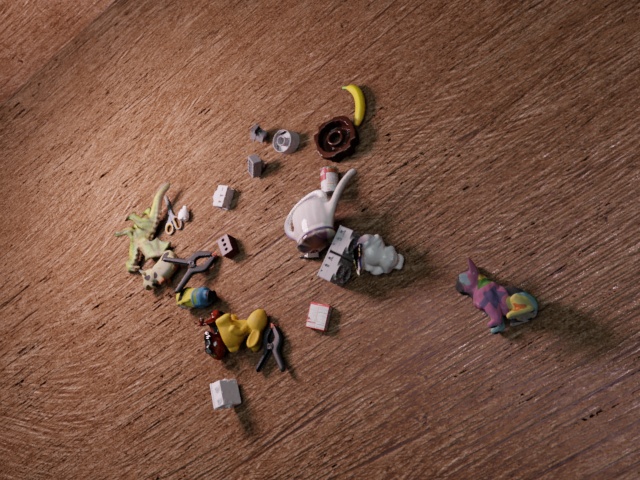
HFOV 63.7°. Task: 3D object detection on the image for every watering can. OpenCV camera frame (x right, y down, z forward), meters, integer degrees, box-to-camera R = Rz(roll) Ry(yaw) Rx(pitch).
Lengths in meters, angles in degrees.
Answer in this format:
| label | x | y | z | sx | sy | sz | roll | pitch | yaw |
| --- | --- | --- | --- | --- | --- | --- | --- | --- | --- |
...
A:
| label | x | y | z | sx | sy | sz | roll | pitch | yaw |
| --- | --- | --- | --- | --- | --- | --- | --- | --- | --- |
| watering can | 0.005 | -0.090 | 1.785 | 0.343 | 0.229 | 0.103 | -33 | -41 | 28 |

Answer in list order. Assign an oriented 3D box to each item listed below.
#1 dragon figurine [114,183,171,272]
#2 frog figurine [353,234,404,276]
| label | x | y | z | sx | sy | sz | roll | pitch | yaw |
| --- | --- | --- | --- | --- | --- | --- | --- | --- | --- |
| dragon figurine | -0.719 | -0.028 | 2.207 | 0.245 | 0.408 | 0.122 | 45 | 9 | 17 |
| frog figurine | 0.193 | 0.048 | 1.701 | 0.159 | 0.137 | 0.123 | -4 | 5 | -12 |
